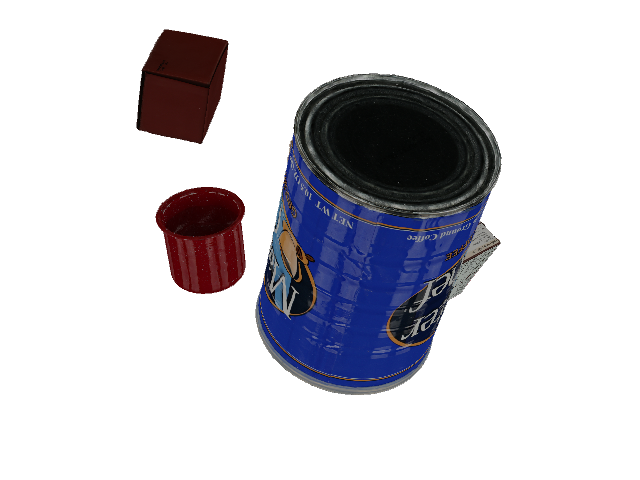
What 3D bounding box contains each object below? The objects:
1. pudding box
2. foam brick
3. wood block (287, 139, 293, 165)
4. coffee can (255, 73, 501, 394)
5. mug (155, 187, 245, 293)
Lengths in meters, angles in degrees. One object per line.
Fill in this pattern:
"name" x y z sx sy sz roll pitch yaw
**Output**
"pudding box" 0.135 0.034 1.163 0.113 0.039 0.090 -25 -26 -46
"foam brick" -0.105 -0.119 0.814 0.053 0.051 0.078 12 35 0
"wood block" -0.001 -0.019 1.393 0.090 0.206 0.091 4 25 0
"coffee can" 0.026 -0.001 0.561 0.102 0.103 0.140 0 -43 -14
"mug" -0.132 -0.002 1.138 0.117 0.081 0.093 27 47 34
